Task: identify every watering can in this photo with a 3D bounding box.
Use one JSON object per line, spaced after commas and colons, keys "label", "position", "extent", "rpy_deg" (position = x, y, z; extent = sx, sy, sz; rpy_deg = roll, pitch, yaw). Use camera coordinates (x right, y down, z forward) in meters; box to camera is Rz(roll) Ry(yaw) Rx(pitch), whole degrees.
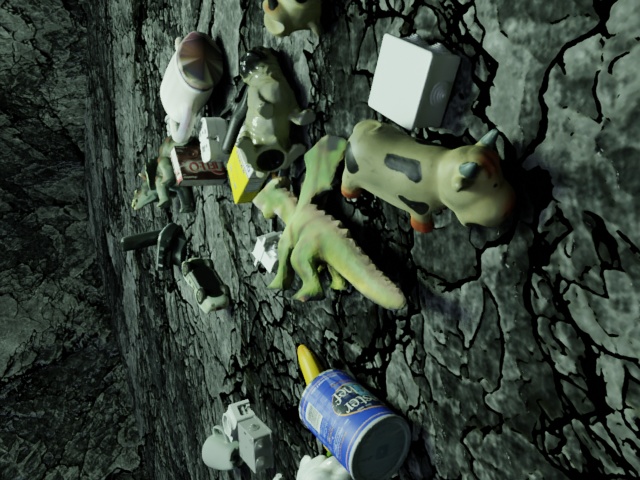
{"label": "watering can", "position": [-0.307, -0.395, 1.195], "extent": [0.221, 0.104, 0.354], "rpy_deg": [-38, 51, 50]}

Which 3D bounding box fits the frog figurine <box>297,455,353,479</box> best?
{"label": "frog figurine", "position": [-0.001, 0.409, 0.850], "extent": [0.137, 0.121, 0.162], "rpy_deg": [-53, 34, 7]}

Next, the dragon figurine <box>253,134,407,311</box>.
{"label": "dragon figurine", "position": [0.002, -0.039, 0.768], "extent": [0.410, 0.122, 0.243], "rpy_deg": [2, 90, 57]}
